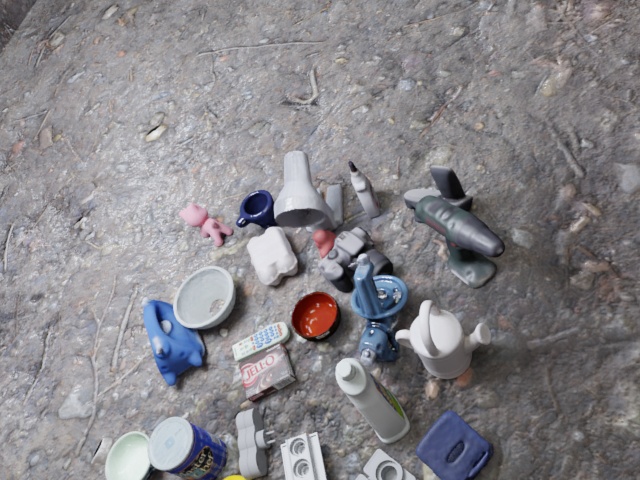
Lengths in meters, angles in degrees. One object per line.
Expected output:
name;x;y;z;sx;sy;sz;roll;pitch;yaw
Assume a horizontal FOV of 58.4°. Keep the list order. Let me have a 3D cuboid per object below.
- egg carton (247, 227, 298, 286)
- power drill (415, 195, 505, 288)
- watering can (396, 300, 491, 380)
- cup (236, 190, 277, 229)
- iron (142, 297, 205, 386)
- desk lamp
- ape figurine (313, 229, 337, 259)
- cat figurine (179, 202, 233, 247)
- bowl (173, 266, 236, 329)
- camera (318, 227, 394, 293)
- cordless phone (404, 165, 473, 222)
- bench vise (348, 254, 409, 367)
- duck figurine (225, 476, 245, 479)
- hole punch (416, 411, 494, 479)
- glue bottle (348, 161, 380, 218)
egg carton;-0.118;0.039;1.418;0.107;0.070;0.150;-31;50;3
power drill;0.293;0.007;1.155;0.076;0.209;0.228;-43;51;-6
watering can;0.228;0.179;1.076;0.172;0.195;0.101;-22;51;11
cup;-0.157;-0.060;1.488;0.118;0.095;0.091;-45;51;-9
iron;-0.379;0.213;1.375;0.118;0.142;0.257;-36;50;-1
desk lamp;-0.029;-0.099;1.378;0.117;0.214;0.203;-12;54;18
ape figurine;0.013;0.005;1.365;0.076;0.092;0.078;0;58;25
cat figurine;-0.314;-0.053;1.543;0.127;0.118;0.067;25;71;36
bowl;-0.270;0.153;1.408;0.167;0.075;0.167;-12;54;18
camera;0.085;0.052;1.293;0.143;0.101;0.136;-47;51;-10
cordless phone;0.253;-0.116;1.274;0.147;0.186;0.094;8;62;29
bench vise;0.118;0.137;1.141;0.121;0.220;0.207;-15;53;16
duck figurine;-0.184;0.497;1.123;0.104;0.086;0.077;-9;55;20
hole punch;0.238;0.371;1.007;0.109;0.091;0.100;-47;51;-10
glue bottle;0.100;-0.129;1.363;0.037;0.174;0.078;-19;52;12
